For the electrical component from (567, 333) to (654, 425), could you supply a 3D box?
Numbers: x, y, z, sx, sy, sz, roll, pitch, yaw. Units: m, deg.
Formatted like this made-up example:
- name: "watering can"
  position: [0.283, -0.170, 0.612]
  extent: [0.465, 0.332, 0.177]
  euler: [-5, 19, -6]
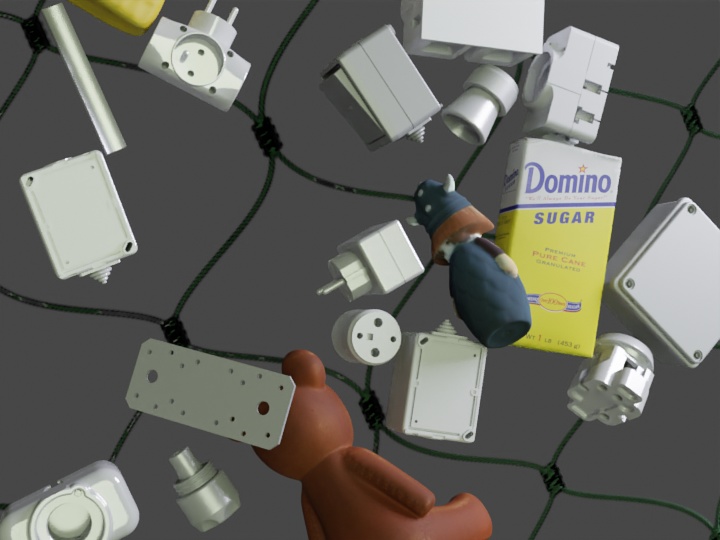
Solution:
- name: "electrical component"
  position: [0.218, 0.092, 0.921]
  extent: [0.058, 0.078, 0.057]
  euler: [37, 57, -10]

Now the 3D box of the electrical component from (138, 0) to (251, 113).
- name: "electrical component"
  position: [-0.122, -0.176, 0.845]
  extent: [0.077, 0.044, 0.079]
  euler: [27, 81, -14]

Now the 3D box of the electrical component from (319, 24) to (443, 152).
- name: "electrical component"
  position: [0.017, -0.139, 0.875]
  extent: [0.061, 0.062, 0.096]
  euler: [-36, 98, -15]

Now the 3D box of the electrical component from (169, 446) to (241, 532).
- name: "electrical component"
  position: [-0.124, 0.166, 0.831]
  extent: [0.043, 0.043, 0.062]
  euler: [-34, 95, -15]

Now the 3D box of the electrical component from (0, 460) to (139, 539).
- name: "electrical component"
  position: [-0.215, 0.185, 0.795]
  extent: [0.095, 0.059, 0.053]
  euler: [-26, 95, -16]

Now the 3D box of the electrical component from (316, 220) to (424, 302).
- name: "electrical component"
  position: [0.000, 0.000, 0.862]
  extent: [0.077, 0.066, 0.047]
  euler: [-30, 96, -15]

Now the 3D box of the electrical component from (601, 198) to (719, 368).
- name: "electrical component"
  position: [0.279, 0.012, 0.948]
  extent: [0.109, 0.056, 0.108]
  euler: [45, 77, -10]

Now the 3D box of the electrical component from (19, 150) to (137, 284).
- name: "electrical component"
  position: [-0.210, -0.035, 0.809]
  extent: [0.062, 0.061, 0.096]
  euler: [-22, 100, -16]

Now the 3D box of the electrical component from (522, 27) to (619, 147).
- name: "electrical component"
  position: [0.178, -0.157, 0.929]
  extent: [0.056, 0.050, 0.089]
  euler: [17, 84, -15]

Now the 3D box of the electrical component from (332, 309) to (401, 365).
- name: "electrical component"
  position: [0.005, 0.054, 0.867]
  extent: [0.045, 0.055, 0.045]
  euler: [1, 88, -16]

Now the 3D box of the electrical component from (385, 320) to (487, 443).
- name: "electrical component"
  position: [0.061, 0.088, 0.879]
  extent: [0.062, 0.061, 0.096]
  euler: [10, 85, -15]

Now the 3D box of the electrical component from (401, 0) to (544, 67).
- name: "electrical component"
  position: [0.096, -0.272, 0.905]
  extent: [0.105, 0.060, 0.186]
  euler: [4, 87, -16]

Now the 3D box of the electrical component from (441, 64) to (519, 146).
- name: "electrical component"
  position: [0.102, -0.140, 0.909]
  extent: [0.045, 0.045, 0.055]
  euler: [40, 77, -11]
